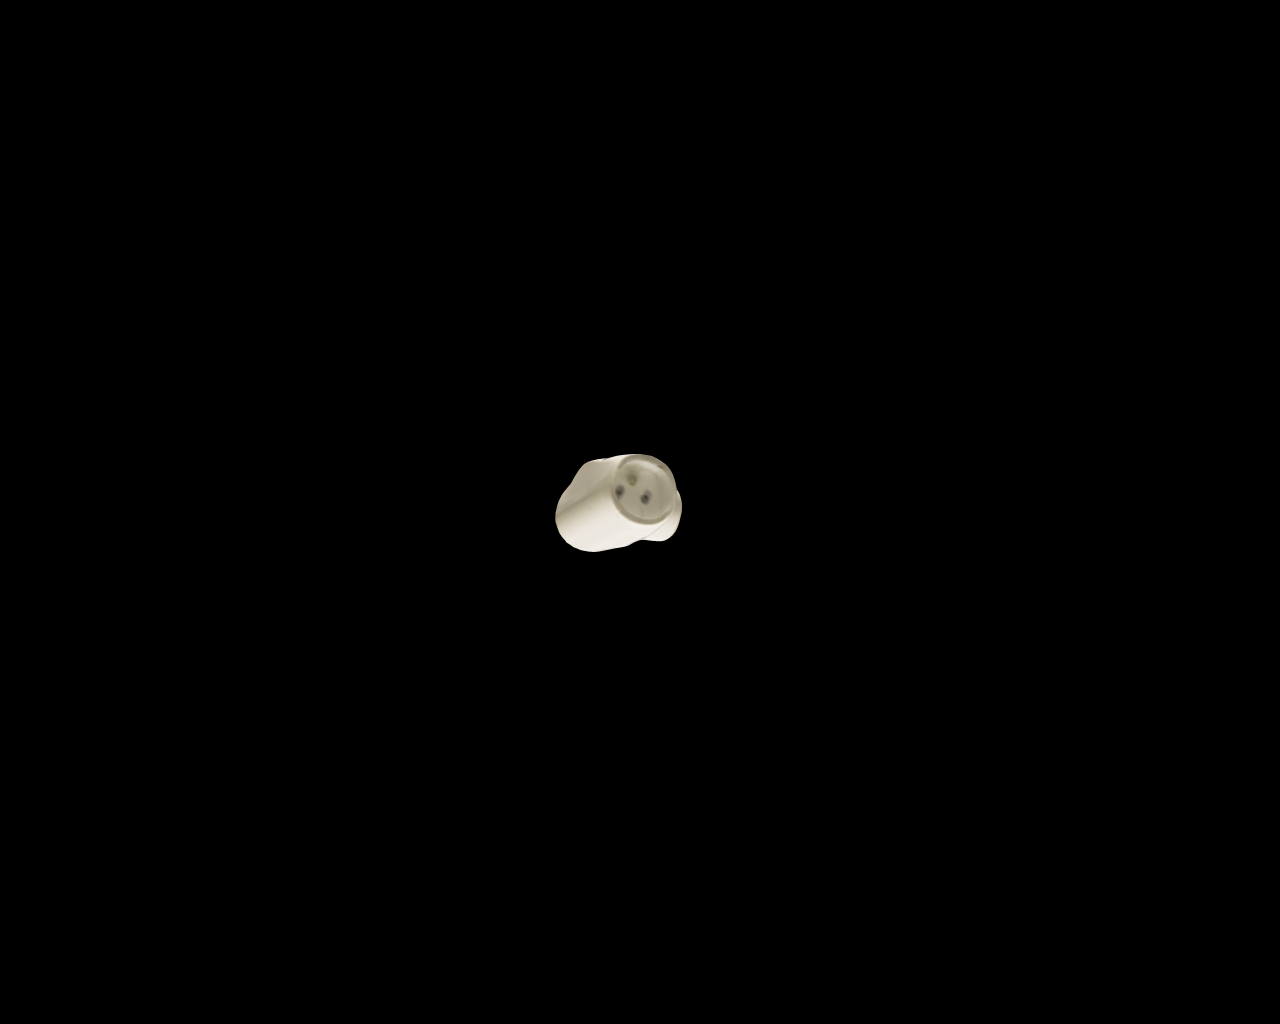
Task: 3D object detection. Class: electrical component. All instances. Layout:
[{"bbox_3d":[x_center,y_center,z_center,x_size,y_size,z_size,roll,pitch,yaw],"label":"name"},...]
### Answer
[{"bbox_3d":[0.001,-0.003,0.650,0.079,0.043,0.077,8,-18,-27],"label":"electrical component"}]
